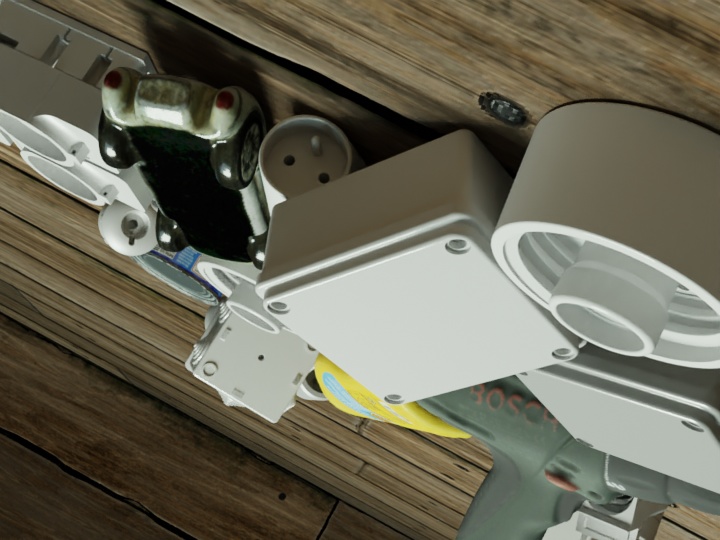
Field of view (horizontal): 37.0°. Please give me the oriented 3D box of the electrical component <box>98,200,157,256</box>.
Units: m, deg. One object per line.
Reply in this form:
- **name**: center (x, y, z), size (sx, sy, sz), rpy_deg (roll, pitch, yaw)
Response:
- **electrical component**: center (-0.182, -0.037, 0.836), size (0.048, 0.048, 0.062), rpy_deg (36, 171, -25)

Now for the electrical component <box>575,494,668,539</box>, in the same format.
- **electrical component**: center (0.173, 0.136, 0.696), size (0.042, 0.081, 0.064), rpy_deg (18, -170, 39)

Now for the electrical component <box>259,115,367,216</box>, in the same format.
- **electrical component**: center (-0.009, -0.033, 0.529), size (0.079, 0.044, 0.077), rpy_deg (27, 165, 8)

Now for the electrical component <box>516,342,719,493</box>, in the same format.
- **electrical component**: center (0.142, 0.055, 0.516), size (0.109, 0.056, 0.109), rpy_deg (16, 160, 41)

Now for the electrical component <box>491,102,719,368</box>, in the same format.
- **electrical component**: center (0.100, -0.004, 0.392), size (0.108, 0.060, 0.108), rpy_deg (27, 165, 8)

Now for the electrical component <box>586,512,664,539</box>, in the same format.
- **electrical component**: center (0.206, 0.178, 0.822), size (0.055, 0.047, 0.055), rpy_deg (27, 165, 8)

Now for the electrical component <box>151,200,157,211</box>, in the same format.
- **electrical component**: center (-0.122, -0.052, 0.693), size (0.035, 0.035, 0.061), rpy_deg (15, 157, 43)

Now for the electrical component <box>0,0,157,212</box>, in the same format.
- **electrical component**: center (-0.200, -0.107, 0.606), size (0.186, 0.060, 0.105), rpy_deg (26, 165, 12)

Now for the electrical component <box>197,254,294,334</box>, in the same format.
- **electrical component**: center (-0.057, 0.007, 0.716), size (0.108, 0.060, 0.108), rpy_deg (27, 165, 8)

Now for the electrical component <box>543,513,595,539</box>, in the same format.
- **electrical component**: center (0.163, 0.211, 0.913), size (0.100, 0.099, 0.048), rpy_deg (21, 175, 29)

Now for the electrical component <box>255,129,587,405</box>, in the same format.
- **electrical component**: center (0.029, 0.004, 0.479), size (0.109, 0.056, 0.109), rpy_deg (-19, 138, 30)

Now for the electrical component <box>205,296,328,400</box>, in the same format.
- **electrical component**: center (-0.079, 0.070, 0.979), size (0.138, 0.052, 0.074), rpy_deg (33, 164, -14)

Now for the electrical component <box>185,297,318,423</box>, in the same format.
- **electrical component**: center (-0.086, 0.070, 0.907), size (0.100, 0.099, 0.048), rpy_deg (33, 177, -14)
